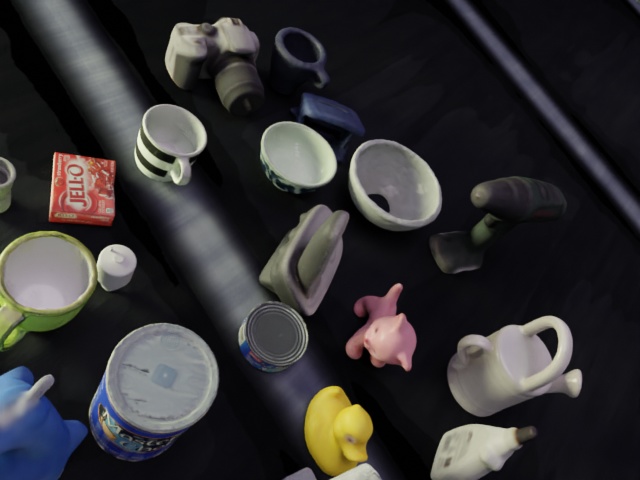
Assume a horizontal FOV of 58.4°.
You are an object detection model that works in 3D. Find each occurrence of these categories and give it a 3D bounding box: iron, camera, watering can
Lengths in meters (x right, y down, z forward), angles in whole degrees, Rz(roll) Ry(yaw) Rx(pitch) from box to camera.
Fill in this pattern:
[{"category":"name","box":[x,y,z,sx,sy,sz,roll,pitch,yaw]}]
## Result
[{"category":"iron","box":[-0.318,0.210,0.463,0.118,0.141,0.259,43,50,2]},{"category":"camera","box":[-0.147,-0.268,0.887,0.143,0.100,0.136,-10,66,-34]},{"category":"watering can","box":[0.278,0.170,0.789,0.173,0.193,0.101,7,58,-25]}]

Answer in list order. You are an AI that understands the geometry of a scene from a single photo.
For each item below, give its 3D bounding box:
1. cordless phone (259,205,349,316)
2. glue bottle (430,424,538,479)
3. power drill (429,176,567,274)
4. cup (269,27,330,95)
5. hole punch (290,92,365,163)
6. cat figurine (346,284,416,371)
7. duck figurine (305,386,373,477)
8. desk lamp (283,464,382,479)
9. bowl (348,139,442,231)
[{"category":"cordless phone","box":[0.007,0.003,0.748,0.094,0.184,0.148,31,51,-8]},{"category":"glue bottle","box":[0.205,0.258,0.706,0.037,0.173,0.078,37,50,-3]},{"category":"power drill","box":[0.269,-0.027,0.899,0.230,0.208,0.075,-8,65,-33]},{"category":"cup","box":[-0.038,-0.281,0.960,0.117,0.094,0.092,49,50,7]},{"category":"hole punch","box":[0.013,-0.199,0.939,0.109,0.091,0.101,16,54,-20]},{"category":"cat figurine","box":[0.092,0.118,0.767,0.067,0.117,0.128,23,52,-15]},{"category":"duck figurine","box":[0.030,0.223,0.687,0.078,0.086,0.104,4,59,-27]},{"category":"desk lamp","box":[-0.034,0.279,0.532,0.204,0.213,0.118,-17,70,-36]},{"category":"bowl","box":[0.109,-0.076,0.927,0.168,0.074,0.167,14,55,-21]}]
